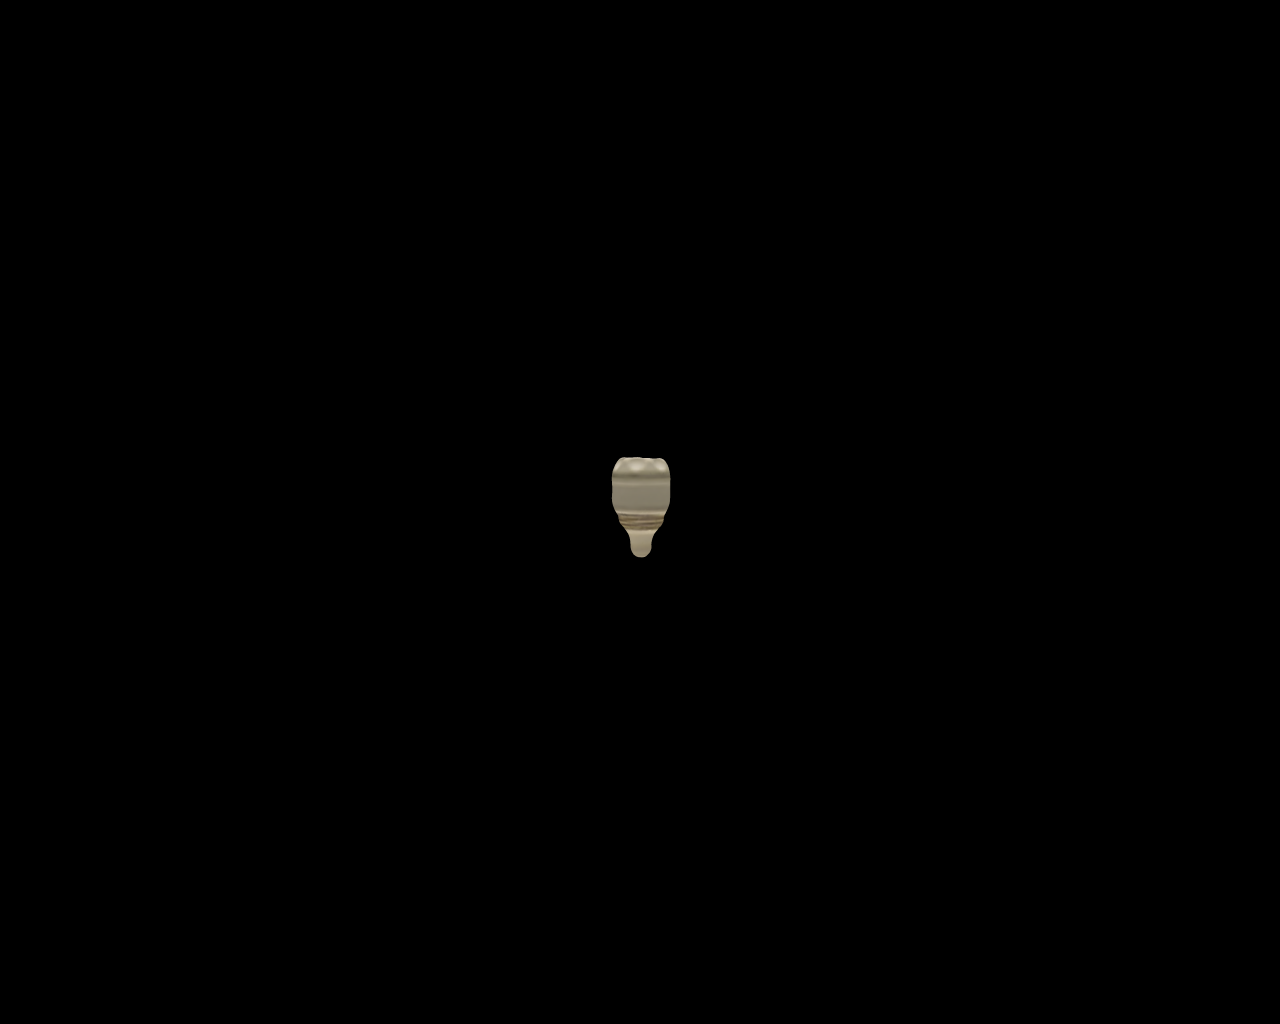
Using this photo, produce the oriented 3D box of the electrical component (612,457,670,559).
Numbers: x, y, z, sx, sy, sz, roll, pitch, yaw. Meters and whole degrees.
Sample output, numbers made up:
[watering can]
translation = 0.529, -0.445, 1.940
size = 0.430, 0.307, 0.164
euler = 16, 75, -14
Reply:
[electrical component]
translation = 0.001, -0.003, 0.650
size = 0.035, 0.061, 0.035
euler = 0, 3, 0
